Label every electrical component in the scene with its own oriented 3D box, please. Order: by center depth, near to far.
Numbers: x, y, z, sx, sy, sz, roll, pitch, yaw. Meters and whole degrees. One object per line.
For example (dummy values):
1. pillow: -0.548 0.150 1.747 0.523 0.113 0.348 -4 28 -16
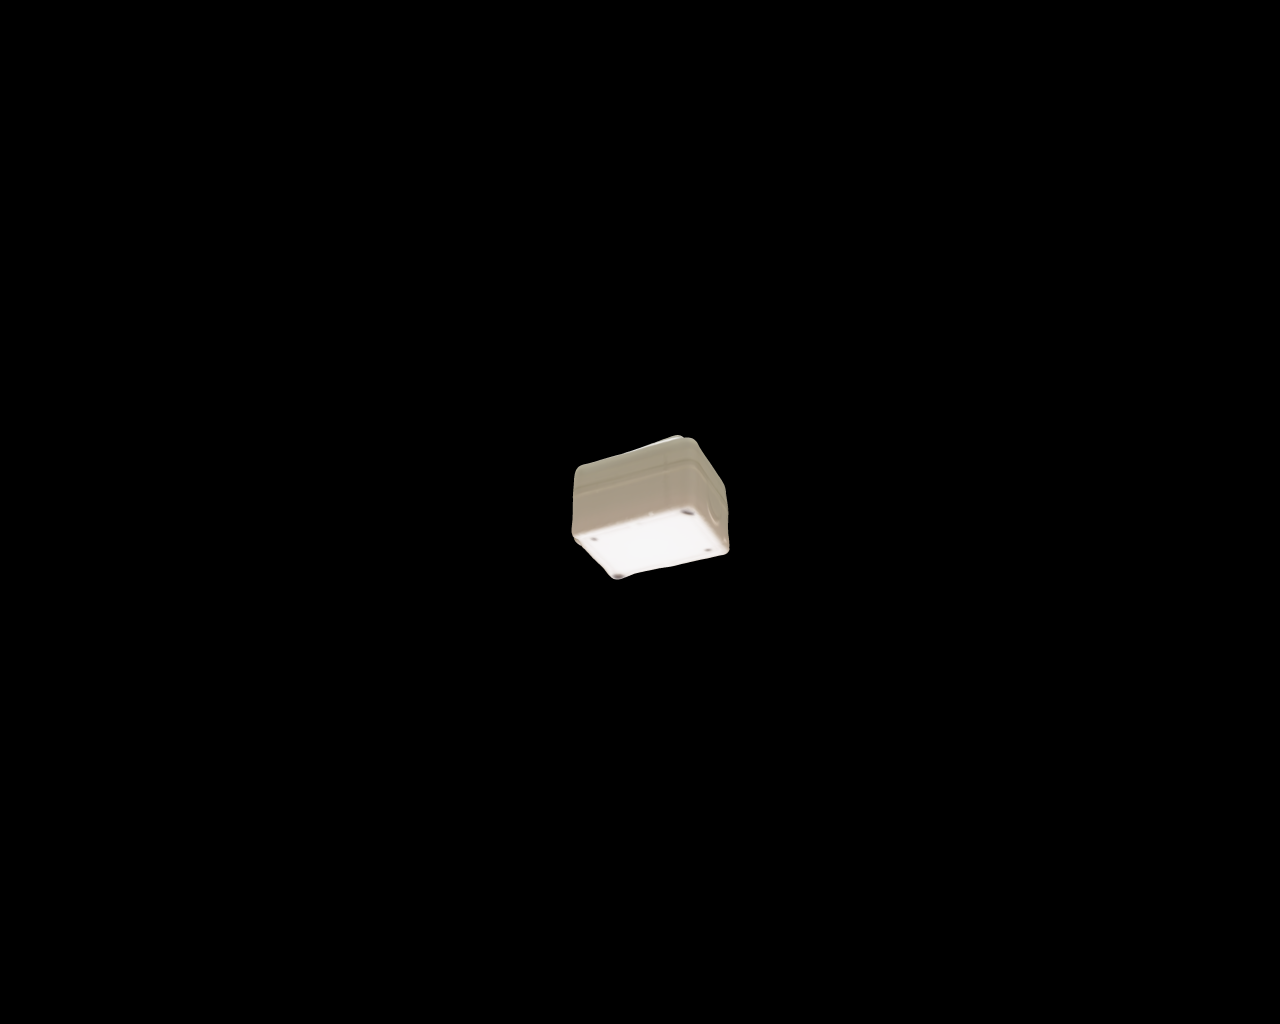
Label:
1. electrical component: 0.001 -0.003 0.650 0.096 0.061 0.061 -14 -36 20
